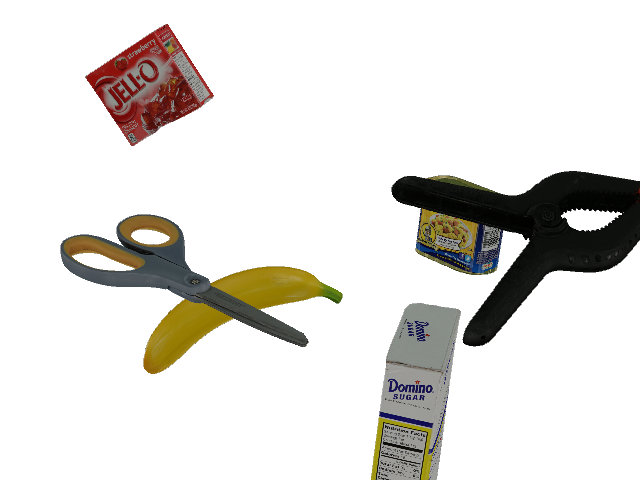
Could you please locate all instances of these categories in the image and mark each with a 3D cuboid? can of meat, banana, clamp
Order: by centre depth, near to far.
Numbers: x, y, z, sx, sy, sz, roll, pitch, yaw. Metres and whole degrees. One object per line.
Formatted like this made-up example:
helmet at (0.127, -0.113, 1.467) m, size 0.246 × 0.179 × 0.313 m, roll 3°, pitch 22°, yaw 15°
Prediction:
clamp at (0.175, 0.001, 0.837) m, size 0.210 × 0.164 × 0.036 m, roll -8°, pitch -37°, yaw -7°
banana at (-0.082, 0.065, 0.946) m, size 0.198 × 0.069 × 0.037 m, roll -21°, pitch 27°, yaw 13°
can of meat at (0.156, -0.017, 1.184) m, size 0.057 × 0.084 × 0.102 m, roll -15°, pitch 29°, yaw -41°

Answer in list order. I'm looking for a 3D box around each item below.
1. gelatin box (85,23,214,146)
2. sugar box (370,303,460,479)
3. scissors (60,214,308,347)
gelatin box at (-0.147, -0.132, 0.913) m, size 0.089 × 0.073 × 0.030 m, roll -23°, pitch 16°, yaw 32°
sugar box at (0.063, 0.142, 0.760) m, size 0.048 × 0.176 × 0.093 m, roll 8°, pitch 24°, yaw 12°
scissors at (-0.084, 0.022, 0.741) m, size 0.202 × 0.016 × 0.096 m, roll 14°, pitch 33°, yaw 18°
